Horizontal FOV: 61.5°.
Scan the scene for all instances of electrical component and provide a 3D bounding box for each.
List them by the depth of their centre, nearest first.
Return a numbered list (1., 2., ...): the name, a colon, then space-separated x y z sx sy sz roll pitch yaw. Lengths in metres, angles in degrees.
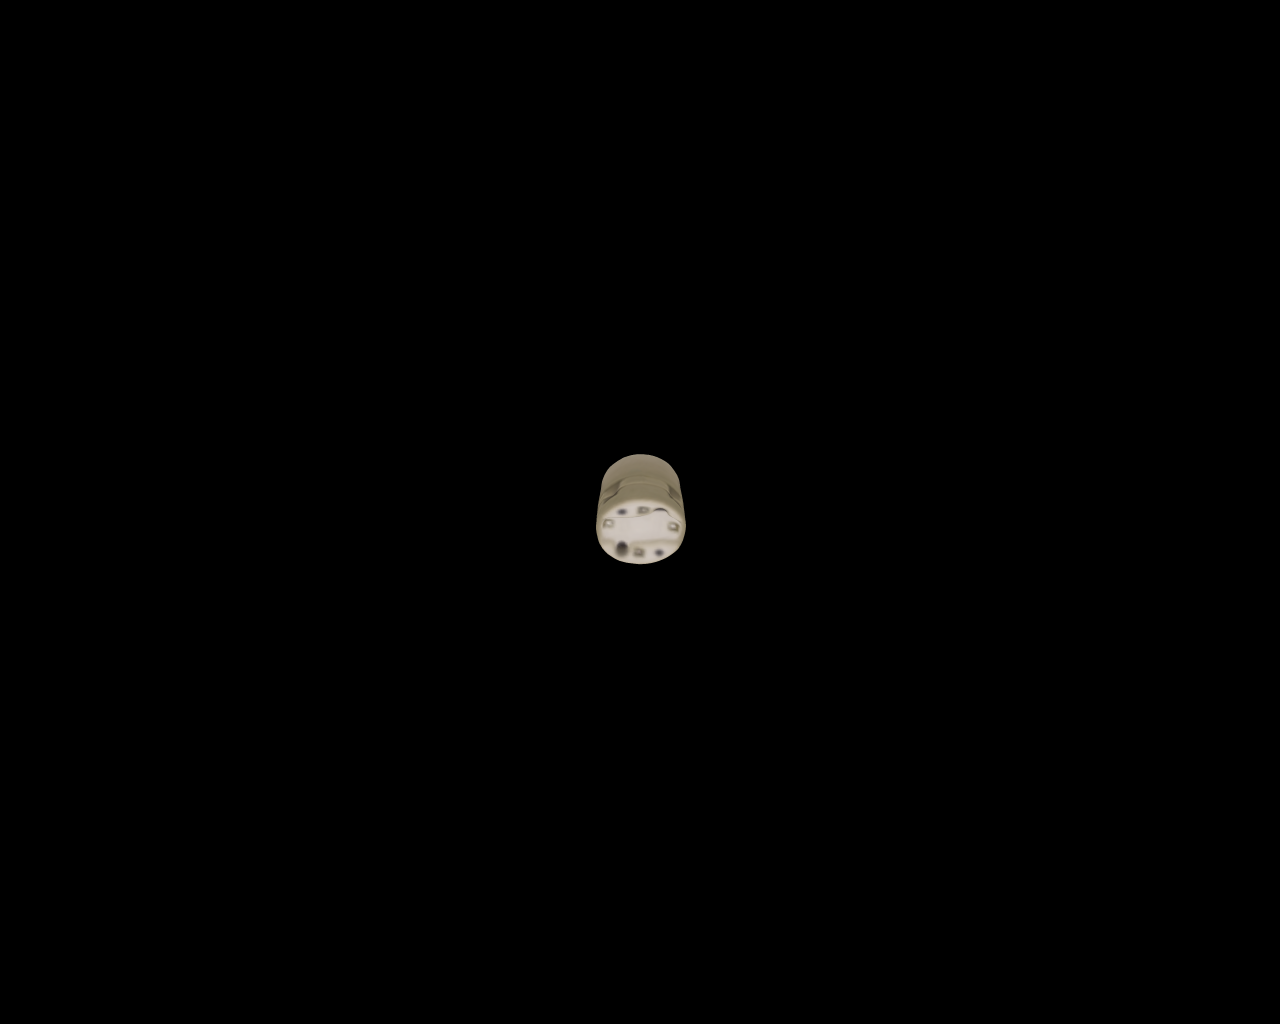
1. electrical component: 0.001 -0.003 0.650 0.055 0.055 0.047 0 41 0
